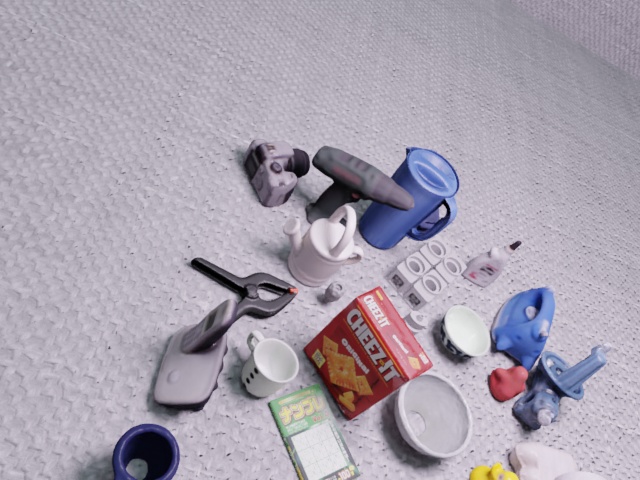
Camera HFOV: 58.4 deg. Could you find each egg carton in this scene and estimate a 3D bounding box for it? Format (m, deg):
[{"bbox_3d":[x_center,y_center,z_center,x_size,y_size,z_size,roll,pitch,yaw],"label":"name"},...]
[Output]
[{"bbox_3d":[0.456,0.473,1.156,0.150,0.069,0.107,21,49,-17],"label":"egg carton"}]

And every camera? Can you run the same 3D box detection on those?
[{"bbox_3d":[-0.081,-0.162,1.280,0.137,0.100,0.143,-9,63,-36],"label":"camera"}]

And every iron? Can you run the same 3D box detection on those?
[{"bbox_3d":[0.506,0.176,1.357,0.118,0.141,0.259,37,46,-1],"label":"iron"}]

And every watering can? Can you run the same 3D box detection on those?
[{"bbox_3d":[0.011,0.006,1.146,0.173,0.193,0.101,-3,59,-33],"label":"watering can"}]

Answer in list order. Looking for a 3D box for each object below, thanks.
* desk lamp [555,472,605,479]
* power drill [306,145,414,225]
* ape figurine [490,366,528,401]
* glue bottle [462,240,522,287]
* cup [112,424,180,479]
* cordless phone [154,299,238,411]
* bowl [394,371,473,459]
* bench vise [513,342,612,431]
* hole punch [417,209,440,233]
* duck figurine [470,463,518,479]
[{"bbox_3d":[0.417,0.526,0.994,0.118,0.213,0.203,40,46,1],"label":"desk lamp"},{"bbox_3d":[0.066,-0.092,1.242,0.229,0.208,0.076,37,46,-1],"label":"power drill"},{"bbox_3d":[0.415,0.304,1.242,0.078,0.092,0.076,45,47,6],"label":"ape figurine"},{"bbox_3d":[0.422,0.049,1.378,0.078,0.173,0.037,26,48,-12],"label":"glue bottle"},{"bbox_3d":[-0.262,0.328,0.810,0.091,0.094,0.118,42,46,3],"label":"cup"},{"bbox_3d":[-0.187,0.179,0.904,0.094,0.184,0.147,20,49,-17],"label":"cordless phone"},{"bbox_3d":[0.204,0.341,1.098,0.168,0.074,0.167,16,50,-20],"label":"bowl"},{"bbox_3d":[0.527,0.311,1.216,0.121,0.219,0.207,30,47,-8],"label":"bench vise"},{"bbox_3d":[0.248,-0.076,1.422,0.109,0.091,0.101,1,57,-30],"label":"hole punch"},{"bbox_3d":[0.341,0.470,1.077,0.078,0.086,0.104,-7,61,-34],"label":"duck figurine"}]
